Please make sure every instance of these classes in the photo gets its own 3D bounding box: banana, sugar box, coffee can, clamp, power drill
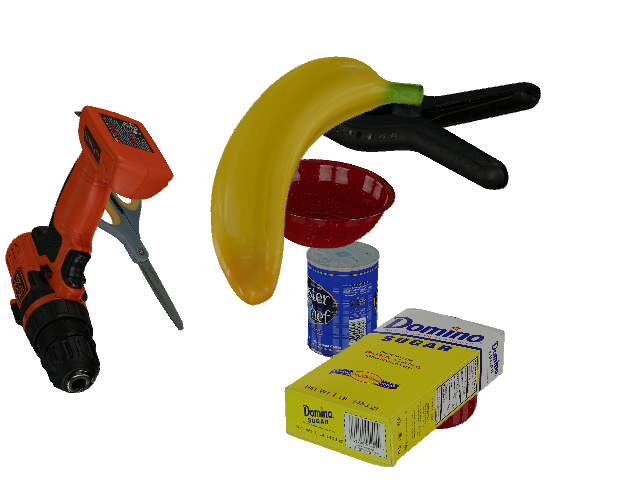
[{"bbox_3d":[-0.013,-0.046,0.543,0.070,0.037,0.197,20,46,17],"label":"banana"},{"bbox_3d":[0.061,0.106,0.817,0.093,0.048,0.175,12,26,33],"label":"sugar box"},{"bbox_3d":[0.032,0.083,1.520,0.103,0.140,0.103,0,21,0],"label":"coffee can"},{"bbox_3d":[0.087,-0.108,0.939,0.210,0.036,0.164,13,36,23],"label":"clamp"},{"bbox_3d":[-0.187,0.003,0.845,0.057,0.188,0.185,16,25,-39],"label":"power drill"}]

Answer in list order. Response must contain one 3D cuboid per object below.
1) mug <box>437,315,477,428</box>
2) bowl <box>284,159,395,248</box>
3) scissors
[{"bbox_3d":[0.124,0.128,1.079,0.093,0.081,0.117,21,39,33],"label":"mug"},{"bbox_3d":[0.000,-0.036,1.190,0.162,0.055,0.162,5,27,-3],"label":"bowl"},{"bbox_3d":[-0.199,-0.002,1.189,0.016,0.201,0.096,-26,20,35],"label":"scissors"}]
